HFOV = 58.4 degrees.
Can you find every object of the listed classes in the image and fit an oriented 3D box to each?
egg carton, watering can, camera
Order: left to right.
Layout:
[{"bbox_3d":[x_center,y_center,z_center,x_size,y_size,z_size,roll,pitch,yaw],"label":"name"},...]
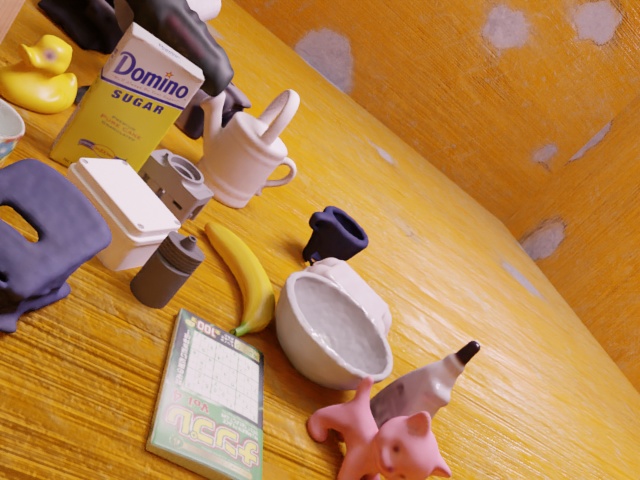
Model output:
[{"bbox_3d":[-0.168,-0.215,1.019,0.136,0.100,0.143,47,20,11],"label":"camera"},{"bbox_3d":[-0.105,-0.153,0.871,0.174,0.194,0.100,24,27,-43],"label":"watering can"},{"bbox_3d":[0.035,0.093,0.814,0.150,0.069,0.107,45,19,6],"label":"egg carton"}]

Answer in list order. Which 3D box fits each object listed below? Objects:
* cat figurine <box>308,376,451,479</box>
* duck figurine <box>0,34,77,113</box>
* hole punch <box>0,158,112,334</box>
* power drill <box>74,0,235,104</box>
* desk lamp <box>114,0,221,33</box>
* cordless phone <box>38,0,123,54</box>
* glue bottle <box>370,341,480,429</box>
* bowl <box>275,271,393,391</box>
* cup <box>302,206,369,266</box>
[{"bbox_3d":[0.066,0.199,0.578,0.067,0.117,0.127,16,33,-53],"label":"cat figurine"},{"bbox_3d":[-0.336,-0.210,0.705,0.077,0.086,0.105,46,20,11],"label":"duck figurine"},{"bbox_3d":[-0.237,0.000,0.448,0.108,0.091,0.101,43,19,2],"label":"hole punch"},{"bbox_3d":[-0.245,-0.255,0.790,0.230,0.208,0.075,36,20,-17],"label":"power drill"},{"bbox_3d":[-0.254,-0.327,0.917,0.118,0.213,0.203,42,19,-1],"label":"desk lamp"},{"bbox_3d":[-0.362,-0.422,0.952,0.148,0.185,0.094,41,19,-5],"label":"cordless phone"},{"bbox_3d":[0.116,0.173,0.645,0.037,0.173,0.078,35,20,-19],"label":"glue bottle"},{"bbox_3d":[0.004,0.120,0.688,0.168,0.074,0.167,37,20,-16],"label":"bowl"},{"bbox_3d":[0.008,0.003,0.912,0.118,0.095,0.091,22,28,-45],"label":"cup"}]
